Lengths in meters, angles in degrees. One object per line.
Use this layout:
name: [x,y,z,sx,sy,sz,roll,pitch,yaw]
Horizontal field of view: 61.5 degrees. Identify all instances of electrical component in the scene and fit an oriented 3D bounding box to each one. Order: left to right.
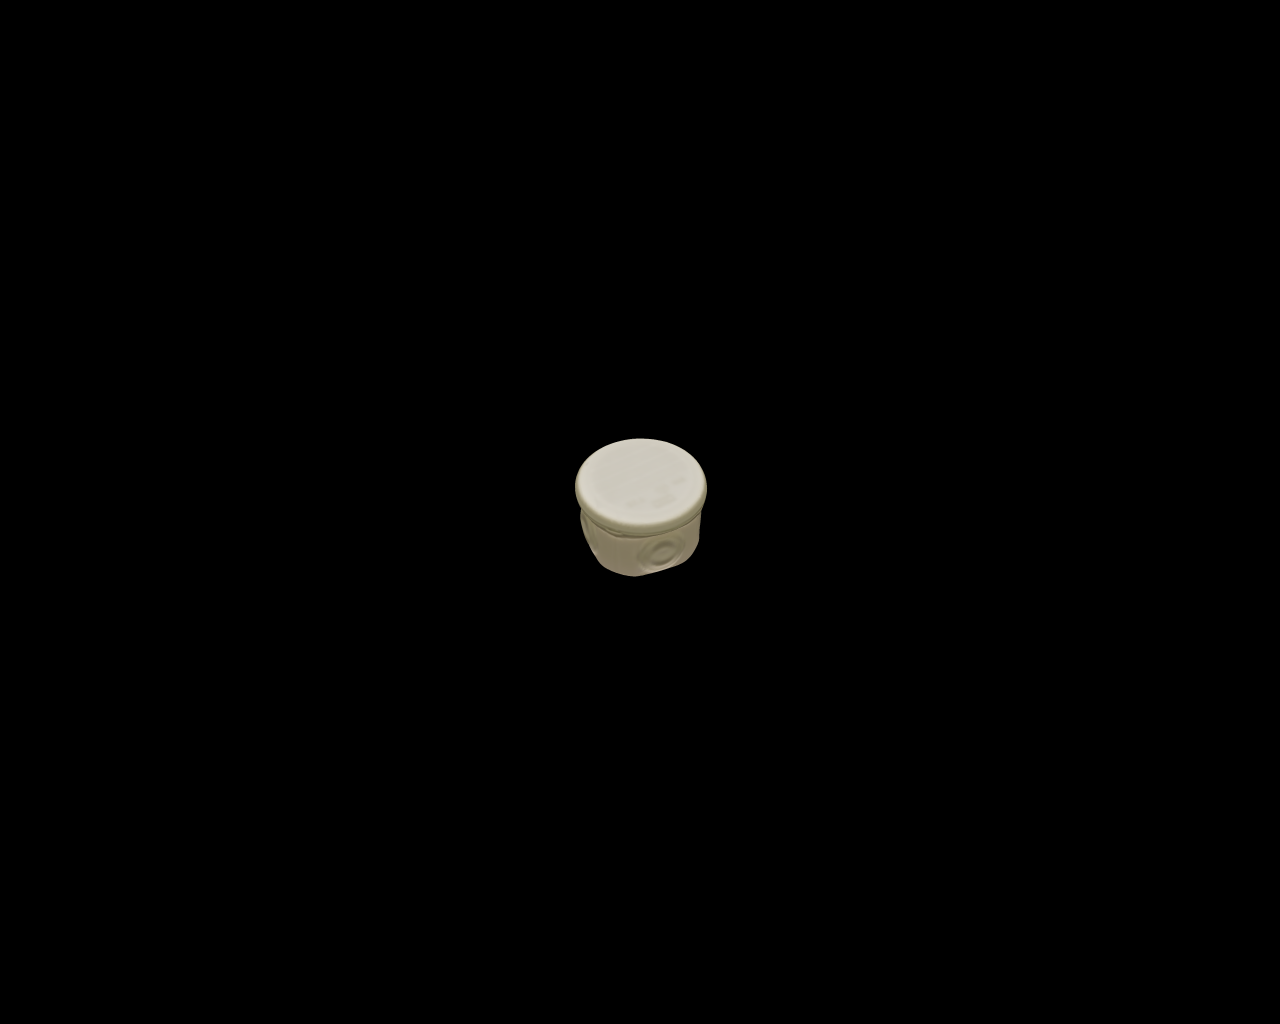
electrical component: [0.001,-0.003,0.650,0.080,0.050,0.080,0,45,0]
